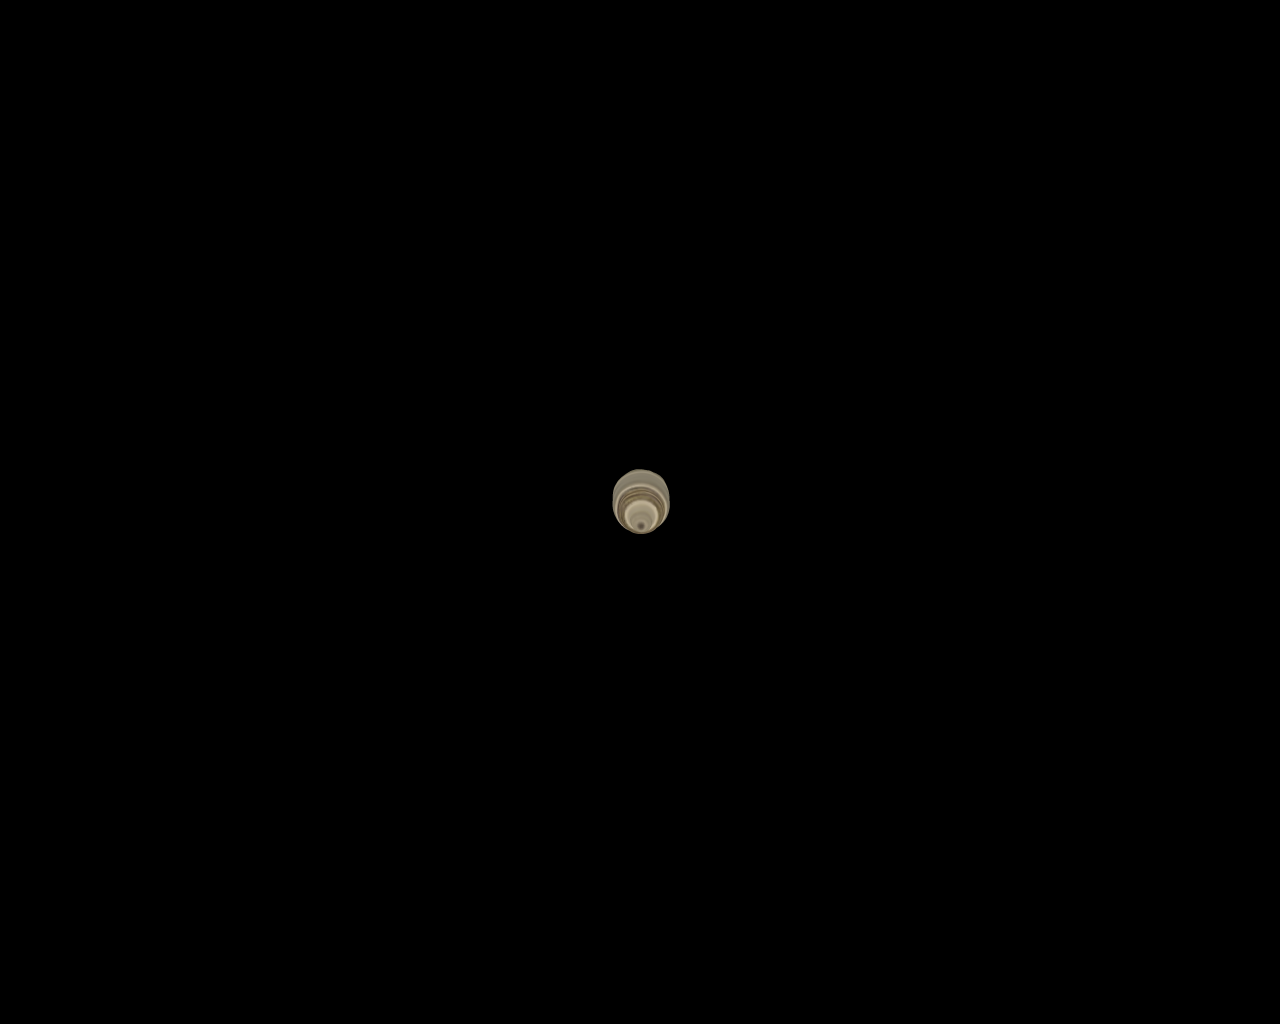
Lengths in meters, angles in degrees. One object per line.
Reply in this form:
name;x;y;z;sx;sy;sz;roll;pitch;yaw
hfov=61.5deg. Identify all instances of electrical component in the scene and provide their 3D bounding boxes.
electrical component;0.001;-0.003;0.650;0.035;0.035;0.061;0;21;0
